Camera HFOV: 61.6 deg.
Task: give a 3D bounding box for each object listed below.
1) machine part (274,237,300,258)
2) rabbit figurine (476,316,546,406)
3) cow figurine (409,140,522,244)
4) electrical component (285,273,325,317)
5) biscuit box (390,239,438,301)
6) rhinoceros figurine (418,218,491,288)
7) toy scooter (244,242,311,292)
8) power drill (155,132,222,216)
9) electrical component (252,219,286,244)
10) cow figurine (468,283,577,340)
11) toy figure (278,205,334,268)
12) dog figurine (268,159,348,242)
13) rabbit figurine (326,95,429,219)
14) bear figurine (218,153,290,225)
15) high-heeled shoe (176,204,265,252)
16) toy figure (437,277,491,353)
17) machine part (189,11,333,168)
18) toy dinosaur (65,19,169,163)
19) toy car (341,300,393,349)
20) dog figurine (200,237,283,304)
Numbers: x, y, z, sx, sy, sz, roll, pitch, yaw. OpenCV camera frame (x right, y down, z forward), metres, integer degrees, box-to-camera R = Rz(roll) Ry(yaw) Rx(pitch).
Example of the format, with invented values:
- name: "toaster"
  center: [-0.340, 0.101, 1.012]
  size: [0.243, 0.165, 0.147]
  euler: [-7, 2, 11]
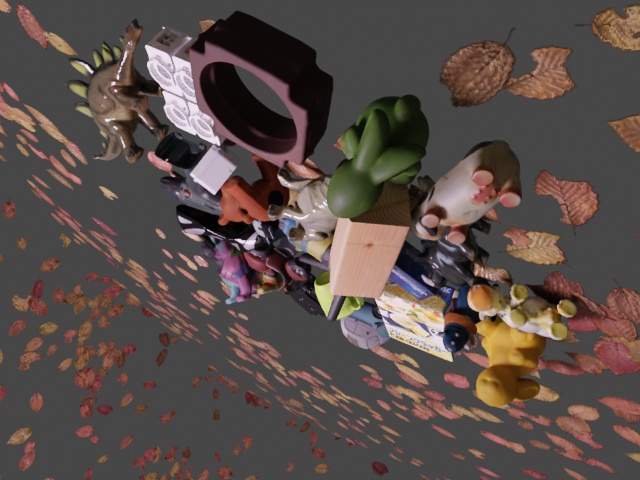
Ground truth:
- name: "machine part"
  center: [-0.057, 0.003, 1.211]
  size: [0.084, 0.039, 0.139]
  euler: [33, 154, -9]
- name: "rabbit figurine"
  center: [0.336, 0.230, 0.984]
  size: [0.122, 0.173, 0.162]
  euler: [6, 139, 38]
- name: "cow figurine"
  center: [0.186, -0.062, 0.729]
  size: [0.085, 0.127, 0.195]
  euler: [33, 140, -9]
- name: "electrical component"
  center: [-0.014, 0.143, 1.384]
  size: [0.115, 0.058, 0.134]
  euler: [38, 155, -14]
- name: "biscuit box"
  center: [0.135, 0.029, 0.998]
  size: [0.202, 0.059, 0.063]
  euler: [36, 155, -5]
- name: "rhinoceros figurine"
  center: [0.214, 0.024, 0.879]
  size: [0.112, 0.073, 0.190]
  euler: [23, 152, 20]
- name: "toy scooter"
  center: [-0.111, 0.069, 1.333]
  size: [0.184, 0.075, 0.135]
  euler: [25, 141, 10]
- name: "power drill"
  center: [-0.295, -0.139, 1.194]
  size: [0.232, 0.086, 0.207]
  euler: [24, 149, 18]
- name: "electrical component"
  center: [-0.107, -0.033, 1.136]
  size: [0.119, 0.048, 0.074]
  euler: [13, 128, 64]
- name: "cow figurine"
  center: [0.321, 0.112, 0.889]
  size: [0.167, 0.068, 0.098]
  euler: [18, 171, 5]
- name: "toy figure"
  center: [-0.003, -0.001, 1.075]
  size: [0.180, 0.089, 0.082]
  euler: [25, 161, 13]
- name: "dog figurine"
  center: [0.032, -0.059, 0.931]
  size: [0.191, 0.121, 0.172]
  euler: [-3, 163, 31]
- name: "rabbit figurine"
  center: [0.079, -0.099, 0.706]
  size: [0.121, 0.170, 0.159]
  euler: [37, 156, -6]
- name: "bear figurine"
  center: [-0.149, -0.095, 1.058]
  size: [0.196, 0.120, 0.131]
  euler: [9, 142, 51]
- name: "high-heeled shoe"
  center: [-0.223, -0.044, 1.258]
  size: [0.249, 0.086, 0.145]
  euler: [-11, 127, 32]
- name: "toy figure"
  center: [0.252, 0.134, 0.933]
  size: [0.064, 0.154, 0.057]
  euler: [12, 145, 37]
- name: "machine part"
  center: [-0.085, -0.217, 0.796]
  size: [0.202, 0.087, 0.200]
  euler: [28, 155, 8]
- name: "toy dinosaur"
  center: [-0.406, -0.261, 1.076]
  size: [0.198, 0.105, 0.471]
  euler: [43, 143, 3]
- name: "toy car"
  center: [0.107, 0.205, 1.296]
  size: [0.162, 0.103, 0.109]
  euler: [20, 151, 24]
- name: "dog figurine"
  center: [-0.208, 0.049, 1.409]
  size: [0.108, 0.191, 0.219]
  euler: [-13, 94, 61]
